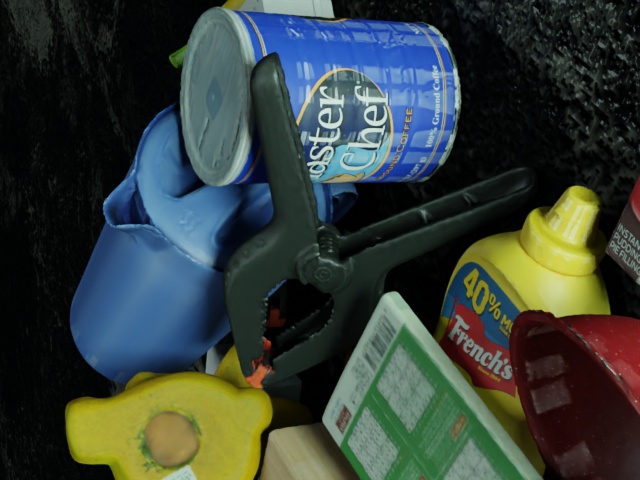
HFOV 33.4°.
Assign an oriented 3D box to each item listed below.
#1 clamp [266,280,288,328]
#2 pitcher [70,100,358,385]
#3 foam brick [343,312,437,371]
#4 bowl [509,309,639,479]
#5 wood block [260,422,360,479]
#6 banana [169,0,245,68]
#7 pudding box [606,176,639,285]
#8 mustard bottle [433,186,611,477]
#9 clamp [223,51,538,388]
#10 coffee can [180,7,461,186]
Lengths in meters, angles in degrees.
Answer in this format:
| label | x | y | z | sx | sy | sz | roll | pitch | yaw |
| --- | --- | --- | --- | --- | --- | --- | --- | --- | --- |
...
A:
| label | x | y | z | sx | sy | sz | roll | pitch | yaw |
| --- | --- | --- | --- | --- | --- | --- | --- | --- | --- |
| clamp | -0.059 | -0.014 | 0.874 | 0.171 | 0.039 | 0.120 | 64 | 144 | 25 |
| pitcher | -0.089 | 0.015 | 0.763 | 0.243 | 0.149 | 0.145 | -47 | 16 | 53 |
| foam brick | 0.048 | 0.089 | 0.660 | 0.051 | 0.052 | 0.078 | 33 | 121 | 58 |
| bowl | 0.142 | 0.091 | 0.438 | 0.162 | 0.055 | 0.162 | 63 | 171 | 16 |
| wood block | 0.041 | 0.207 | 0.641 | 0.206 | 0.090 | 0.091 | 49 | 134 | 50 |
| banana | -0.043 | -0.187 | 0.805 | 0.037 | 0.069 | 0.198 | 47 | 139 | -6 |
| pudding box | 0.174 | -0.003 | 0.426 | 0.114 | 0.039 | 0.090 | 53 | 137 | 47 |
| mustard bottle | 0.099 | 0.054 | 0.552 | 0.096 | 0.058 | 0.192 | 56 | 139 | 42 |
| clamp | -0.004 | 0.001 | 0.600 | 0.210 | 0.164 | 0.036 | -51 | 18 | 31 |
| coffee can | -0.001 | -0.084 | 0.646 | 0.103 | 0.140 | 0.103 | 8 | 99 | 62 |
